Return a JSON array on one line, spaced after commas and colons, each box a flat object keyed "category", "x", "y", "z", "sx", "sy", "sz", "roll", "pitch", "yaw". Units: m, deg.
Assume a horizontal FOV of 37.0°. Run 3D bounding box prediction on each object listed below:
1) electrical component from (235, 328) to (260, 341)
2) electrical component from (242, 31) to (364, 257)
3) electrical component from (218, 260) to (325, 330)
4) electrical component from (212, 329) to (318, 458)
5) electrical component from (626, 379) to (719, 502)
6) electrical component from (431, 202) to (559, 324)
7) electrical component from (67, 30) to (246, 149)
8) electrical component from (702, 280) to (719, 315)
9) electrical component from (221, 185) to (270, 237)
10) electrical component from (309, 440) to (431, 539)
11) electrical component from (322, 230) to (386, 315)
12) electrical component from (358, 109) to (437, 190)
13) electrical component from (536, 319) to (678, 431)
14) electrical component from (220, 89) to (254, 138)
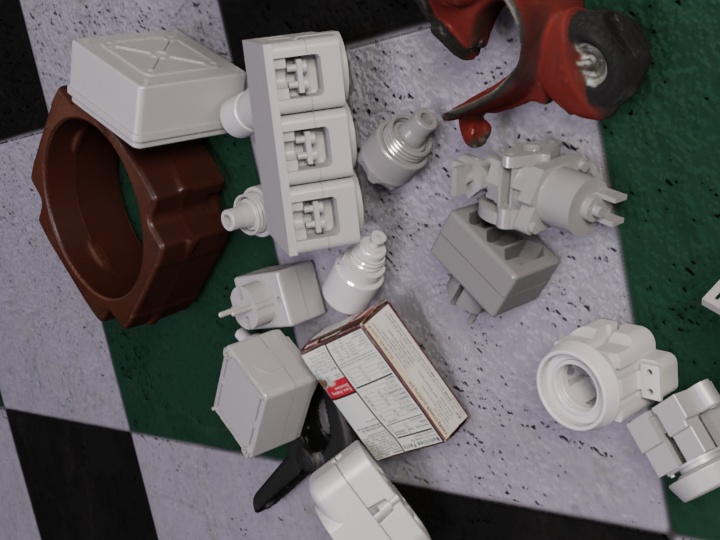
[{"category": "electrical component", "x": -0.090, "y": 0.074, "z": 0.959, "sx": 0.061, "sy": 0.035, "sz": 0.035, "roll": 41, "pitch": 132, "yaw": 34}, {"category": "electrical component", "x": -0.040, "y": -0.096, "z": 0.792, "sx": 0.089, "sy": 0.062, "sz": 0.150, "roll": -138, "pitch": 40, "yaw": -69}, {"category": "electrical component", "x": -0.082, "y": 0.026, "z": 0.896, "sx": 0.066, "sy": 0.077, "sz": 0.047, "roll": -8, "pitch": 99, "yaw": 50}, {"category": "electrical component", "x": -0.078, "y": 0.105, "z": 0.892, "sx": 0.061, "sy": 0.061, "sz": 0.096, "roll": 48, "pitch": 140, "yaw": 31}, {"category": "electrical component", "x": 0.197, "y": 0.103, "z": 0.636, "sx": 0.066, "sy": 0.048, "sz": 0.055, "roll": -49, "pitch": 61, "yaw": 47}, {"category": "electrical component", "x": 0.083, "y": 0.004, "z": 0.723, "sx": 0.065, "sy": 0.047, "sz": 0.076, "roll": 48, "pitch": 135, "yaw": 25}, {"category": "electrical component", "x": -0.170, "y": -0.154, "z": 0.898, "sx": 0.109, "sy": 0.109, "sz": 0.056, "roll": 36, "pitch": 127, "yaw": 35}, {"category": "electrical component", "x": 0.217, "y": 0.008, "z": 0.552, "sx": 0.042, "sy": 0.081, "sz": 0.063, "roll": 35, "pitch": 158, "yaw": 35}, {"category": "electrical component", "x": -0.084, "y": -0.047, "z": 0.880, "sx": 0.048, "sy": 0.062, "sz": 0.048, "roll": 22, "pitch": 121, "yaw": 42}, {"category": "electrical component", "x": 0.004, "y": 0.192, "z": 0.853, "sx": 0.095, "sy": 0.059, "sz": 0.054, "roll": 53, "pitch": 178, "yaw": -4}, {"category": "electrical component", "x": 0.000, "y": 0.000, "z": 0.821, "sx": 0.040, "sy": 0.040, "sz": 0.078, "roll": 51, "pitch": 137, "yaw": 22}, {"category": "electrical component", "x": 0.030, "y": -0.088, "z": 0.749, "sx": 0.062, "sy": 0.043, "sz": 0.043, "roll": -44, "pitch": 72, "yaw": 47}, {"category": "electrical component", "x": 0.147, "y": 0.066, "z": 0.667, "sx": 0.078, "sy": 0.057, "sz": 0.058, "roll": 10, "pitch": 113, "yaw": 46}, {"category": "electrical component", "x": -0.084, "y": -0.129, "z": 0.865, "sx": 0.065, "sy": 0.044, "sz": 0.044, "roll": -11, "pitch": 97, "yaw": 55}]
